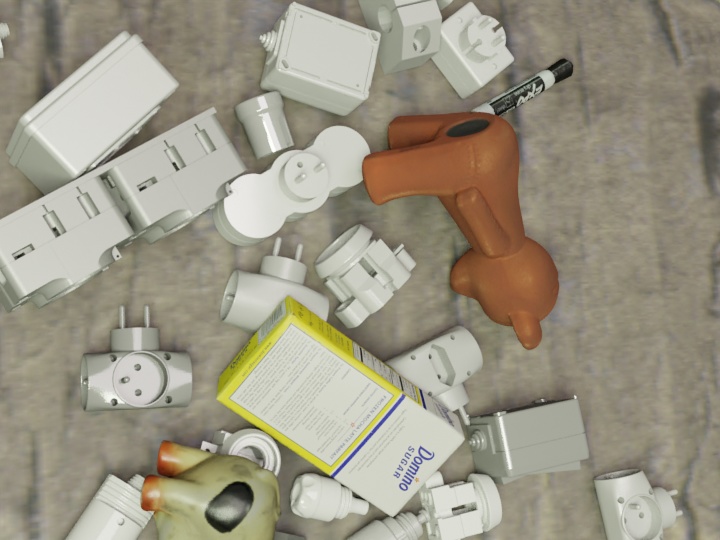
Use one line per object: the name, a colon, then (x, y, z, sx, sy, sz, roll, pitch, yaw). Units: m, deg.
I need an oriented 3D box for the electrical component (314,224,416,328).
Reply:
electrical component: (0.000, 0.000, 0.883, 0.057, 0.058, 0.078, 48, 68, -11)

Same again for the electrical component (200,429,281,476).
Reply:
electrical component: (-0.089, 0.146, 0.822, 0.066, 0.055, 0.048, 21, 74, -17)

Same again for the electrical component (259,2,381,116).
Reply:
electrical component: (-0.041, -0.174, 0.894, 0.096, 0.061, 0.061, 16, 75, -18)

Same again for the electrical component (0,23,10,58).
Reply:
electrical component: (-0.302, -0.170, 0.799, 0.081, 0.043, 0.043, -20, 89, -24)

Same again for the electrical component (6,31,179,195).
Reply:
electrical component: (-0.199, -0.110, 0.795, 0.056, 0.109, 0.108, 47, 68, -11)

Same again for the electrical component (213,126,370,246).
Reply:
electrical component: (-0.049, -0.071, 0.866, 0.138, 0.074, 0.052, -32, 94, -23)

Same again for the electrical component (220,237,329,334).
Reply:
electrical component: (-0.065, 0.014, 0.862, 0.077, 0.043, 0.079, 17, 75, -18)

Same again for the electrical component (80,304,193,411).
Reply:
electrical component: (-0.169, 0.065, 0.810, 0.077, 0.044, 0.079, 0, 81, -22)

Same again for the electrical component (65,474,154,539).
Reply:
electrical component: (-0.182, 0.186, 0.785, 0.043, 0.043, 0.081, 37, 70, -12)

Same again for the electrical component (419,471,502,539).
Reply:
electrical component: (0.084, 0.196, 0.889, 0.055, 0.048, 0.066, -10, 84, -16)

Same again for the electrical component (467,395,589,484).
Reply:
electrical component: (0.136, 0.146, 0.910, 0.096, 0.062, 0.061, -9, 84, -22)

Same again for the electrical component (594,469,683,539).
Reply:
electrical component: (0.252, 0.215, 0.953, 0.079, 0.044, 0.077, -10, 85, -23)

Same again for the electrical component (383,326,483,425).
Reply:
electrical component: (0.067, 0.098, 0.900, 0.077, 0.043, 0.079, -25, 91, -24)

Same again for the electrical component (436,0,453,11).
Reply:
electrical component: (0.068, -0.281, 0.959, 0.057, 0.058, 0.078, 30, 72, -18)

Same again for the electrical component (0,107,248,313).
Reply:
electrical component: (-0.182, -0.039, 0.789, 0.186, 0.105, 0.060, -33, 95, -23)

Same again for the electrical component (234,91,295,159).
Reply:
electrical component: (-0.077, -0.118, 0.883, 0.040, 0.040, 0.046, -22, 95, -24)

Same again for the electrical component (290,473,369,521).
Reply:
electrical component: (-0.023, 0.183, 0.854, 0.061, 0.035, 0.035, 17, 75, -21)

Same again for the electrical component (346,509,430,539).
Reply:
electrical component: (0.023, 0.218, 0.863, 0.078, 0.040, 0.040, -29, 92, -24)

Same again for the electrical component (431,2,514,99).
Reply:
electrical component: (0.103, -0.199, 0.948, 0.047, 0.077, 0.065, -41, 97, -23)
